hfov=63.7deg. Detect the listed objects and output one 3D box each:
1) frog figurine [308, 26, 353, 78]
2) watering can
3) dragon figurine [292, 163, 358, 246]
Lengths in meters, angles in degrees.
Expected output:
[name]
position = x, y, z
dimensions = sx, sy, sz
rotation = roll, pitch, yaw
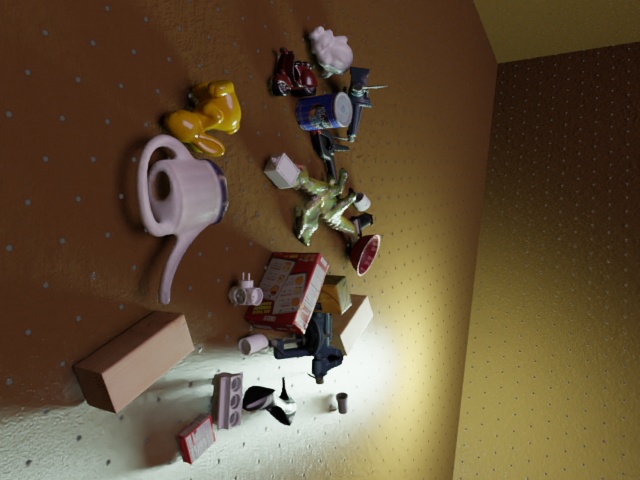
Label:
[frog figurine]
position = 0.036, -0.605, 1.625
dimensions = 0.139, 0.124, 0.156
rotation = -47, 143, -22
[watering can]
position = -0.296, -0.053, 1.112
dimensions = 0.226, 0.104, 0.346
rotation = -15, 101, -57
[dragon figurine]
position = 0.005, -0.082, 1.619
dimensions = 0.246, 0.123, 0.402
rotation = -42, 128, -28
